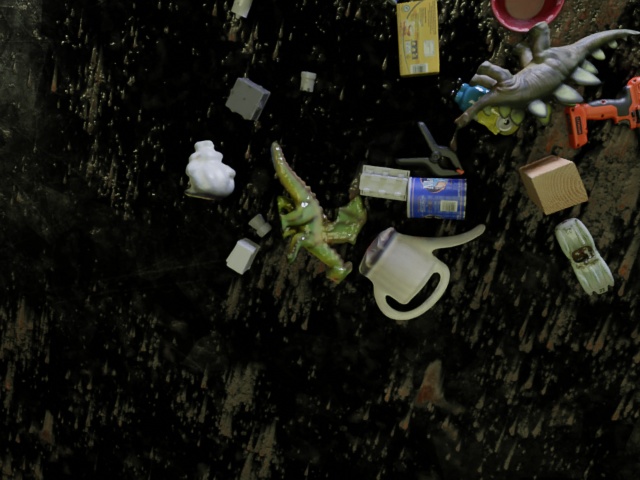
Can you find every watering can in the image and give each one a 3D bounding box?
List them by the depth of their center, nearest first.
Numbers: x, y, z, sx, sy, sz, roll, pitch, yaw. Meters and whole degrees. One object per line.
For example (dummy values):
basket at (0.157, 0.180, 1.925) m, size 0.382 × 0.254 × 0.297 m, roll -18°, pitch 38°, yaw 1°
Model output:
watering can at (0.244, 0.047, 1.332) m, size 0.225 × 0.105 × 0.343 m, roll 36°, pitch 108°, yaw 5°

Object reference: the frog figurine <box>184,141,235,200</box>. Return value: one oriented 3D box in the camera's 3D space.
frog figurine at (-0.299, -0.192, 1.418) m, size 0.137 × 0.123 × 0.159 m, roll 7°, pitch 96°, yaw -21°

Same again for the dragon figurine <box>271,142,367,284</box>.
dragon figurine at (0.004, -0.070, 1.390) m, size 0.243 × 0.123 × 0.406 m, roll -7°, pitch 102°, yaw -2°
